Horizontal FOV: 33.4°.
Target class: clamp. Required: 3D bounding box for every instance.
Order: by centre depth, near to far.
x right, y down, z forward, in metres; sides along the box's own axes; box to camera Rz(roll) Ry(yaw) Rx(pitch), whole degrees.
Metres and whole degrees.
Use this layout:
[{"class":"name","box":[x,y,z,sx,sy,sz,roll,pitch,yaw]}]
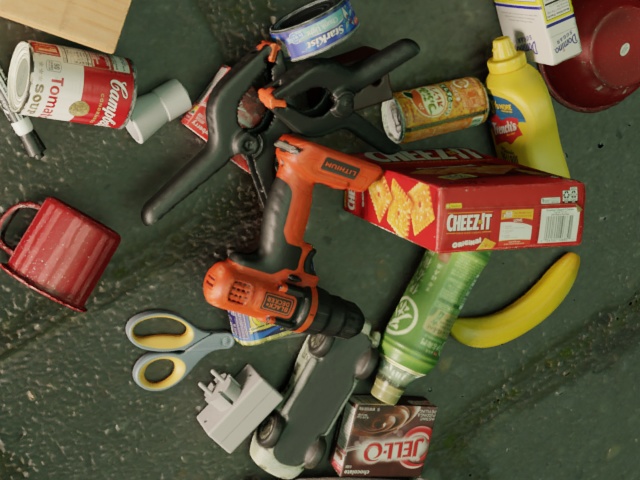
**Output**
[{"class":"clamp","box":[-0.085,-0.093,1.045,0.164,0.036,0.210,3,105,-29]},{"class":"clamp","box":[0.022,-0.131,1.054,0.171,0.039,0.120,-12,114,-22]}]

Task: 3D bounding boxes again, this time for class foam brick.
[{"class":"foam brick","box":[0.028,-0.162,1.100,0.078,0.051,0.053,-21,112,-16]}]

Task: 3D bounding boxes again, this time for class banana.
[{"class":"banana","box":[0.231,0.080,1.261,0.197,0.037,0.069,-22,113,-15]}]

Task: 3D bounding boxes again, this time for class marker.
[{"class":"marker","box":[-0.290,-0.129,0.996,0.020,0.020,0.121,-30,114,-13]}]

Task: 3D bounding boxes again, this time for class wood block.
[{"class":"wood block","box":[-0.272,-0.241,0.932,0.205,0.090,0.091,17,97,-25]}]

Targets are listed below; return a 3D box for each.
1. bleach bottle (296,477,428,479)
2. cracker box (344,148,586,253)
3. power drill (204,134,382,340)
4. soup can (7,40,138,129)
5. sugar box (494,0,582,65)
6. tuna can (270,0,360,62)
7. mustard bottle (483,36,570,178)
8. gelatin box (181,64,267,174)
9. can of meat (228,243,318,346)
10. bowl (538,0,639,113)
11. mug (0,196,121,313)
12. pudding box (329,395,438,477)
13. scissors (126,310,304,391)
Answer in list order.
[{"class":"bleach bottle","box":[0.007,0.308,1.213,0.250,0.068,0.103,13,118,-24]},{"class":"cracker box","box":[0.140,-0.046,1.089,0.164,0.214,0.072,-3,104,-22]},{"class":"power drill","box":[-0.007,0.001,1.061,0.184,0.057,0.188,18,94,-33]},{"class":"soup can","box":[-0.228,-0.142,0.983,0.102,0.069,0.068,5,103,-32]},{"class":"sugar box","box":[0.217,-0.277,1.123,0.048,0.093,0.176,-27,114,-13]},{"class":"tuna can","box":[-0.006,-0.210,1.053,0.086,0.086,0.033,-31,112,-12]},{"class":"mustard bottle","box":[0.220,-0.129,1.164,0.058,0.096,0.191,-24,112,-15]},{"class":"gelatin box","box":[-0.083,-0.121,1.078,0.089,0.030,0.073,38,89,-26]},{"class":"can of meat","box":[-0.050,0.055,1.119,0.102,0.058,0.084,-16,104,-22]},{"class":"bowl","box":[0.327,-0.220,1.206,0.161,0.055,0.162,-6,108,-21]},{"class":"mug","box":[-0.253,0.006,1.019,0.117,0.093,0.081,29,86,10]},{"class":"pudding box","box":[0.074,0.227,1.236,0.113,0.039,0.090,7,102,-24]},{"class":"scissors","box":[-0.114,0.124,1.142,0.201,0.016,0.096,13,100,-25]}]
